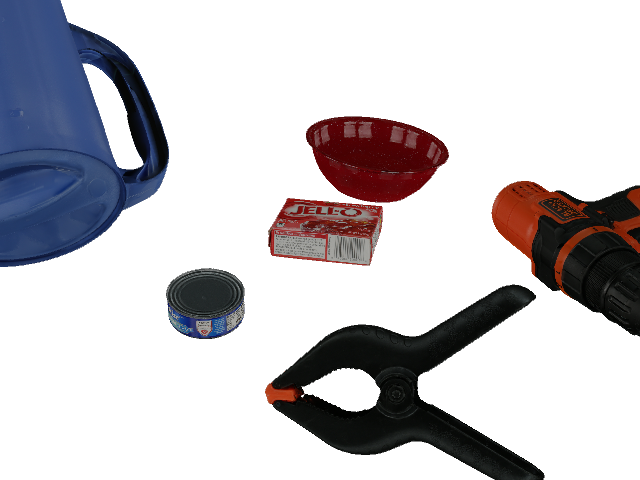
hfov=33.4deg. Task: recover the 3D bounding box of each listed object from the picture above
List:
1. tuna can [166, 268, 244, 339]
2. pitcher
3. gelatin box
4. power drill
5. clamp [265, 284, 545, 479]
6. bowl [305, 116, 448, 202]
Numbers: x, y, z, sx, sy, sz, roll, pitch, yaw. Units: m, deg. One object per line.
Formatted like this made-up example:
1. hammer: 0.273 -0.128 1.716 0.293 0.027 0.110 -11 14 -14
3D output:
1. tuna can: -0.126 0.070 1.176 0.086 0.034 0.086 1 36 -1
2. pitcher: -0.216 -0.114 0.753 0.145 0.243 0.149 -28 -29 16
3. gelatin box: 0.006 -0.009 0.927 0.089 0.030 0.073 6 24 9
4. power drill: 0.236 -0.004 0.732 0.187 0.057 0.185 -10 29 -18
5. clamp: 0.055 0.099 0.646 0.171 0.120 0.039 -12 -8 14
6. bowl: 0.060 -0.087 1.203 0.162 0.055 0.162 6 27 -3
